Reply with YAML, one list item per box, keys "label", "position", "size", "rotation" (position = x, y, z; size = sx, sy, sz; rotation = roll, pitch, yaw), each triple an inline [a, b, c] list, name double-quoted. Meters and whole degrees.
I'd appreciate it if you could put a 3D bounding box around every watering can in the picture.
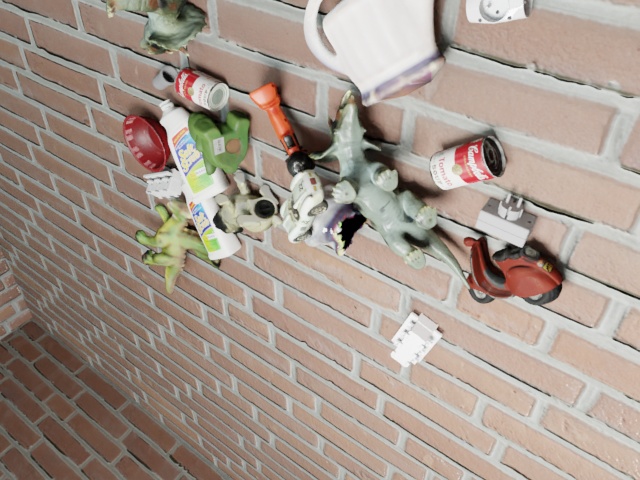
- label: "watering can"
  position: [0.112, -0.332, 0.760]
  size: [0.345, 0.106, 0.222]
  rotation: [-16, 110, 48]

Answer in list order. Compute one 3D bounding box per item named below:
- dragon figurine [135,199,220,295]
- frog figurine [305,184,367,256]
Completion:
- label: "dragon figurine"
  position: [-0.402, 0.036, 1.525]
  size: [0.243, 0.125, 0.400]
  rotation: [15, 132, 23]
- label: "frog figurine"
  position: [0.003, -0.054, 1.074]
  size: [0.161, 0.122, 0.136]
  rotation: [29, 104, 34]
